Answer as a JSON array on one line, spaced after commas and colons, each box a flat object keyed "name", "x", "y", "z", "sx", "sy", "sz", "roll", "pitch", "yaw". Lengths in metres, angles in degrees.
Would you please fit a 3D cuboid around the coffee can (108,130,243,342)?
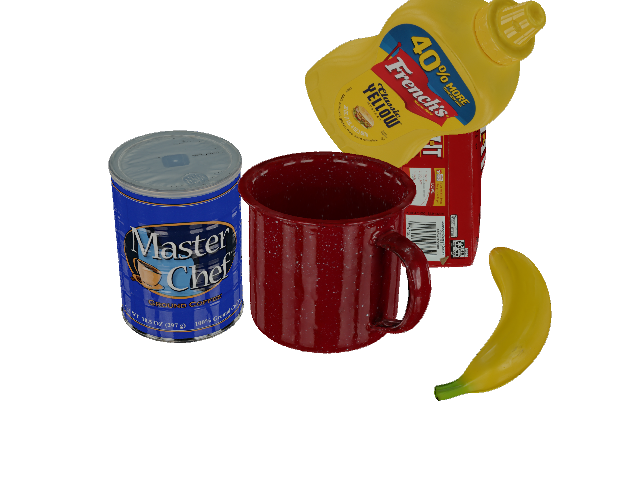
[{"name": "coffee can", "x": -0.114, "y": -0.004, "z": 0.859, "sx": 0.103, "sy": 0.140, "sz": 0.103, "roll": 1, "pitch": 32, "yaw": -1}]

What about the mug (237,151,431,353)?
[{"name": "mug", "x": 0.011, "y": 0.011, "z": 0.566, "sx": 0.117, "sy": 0.081, "sz": 0.093, "roll": 24, "pitch": 34, "yaw": 37}]

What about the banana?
[{"name": "banana", "x": 0.146, "y": 0.058, "z": 0.831, "sx": 0.070, "sy": 0.037, "sz": 0.197, "roll": 8, "pitch": 33, "yaw": 20}]

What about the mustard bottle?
[{"name": "mustard bottle", "x": 0.075, "y": -0.113, "z": 0.713, "sx": 0.058, "sy": 0.096, "sz": 0.192, "roll": -43, "pitch": 12, "yaw": -37}]

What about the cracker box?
[{"name": "cracker box", "x": 0.115, "y": -0.095, "z": 0.982, "sx": 0.072, "sy": 0.164, "sz": 0.213, "roll": 1, "pitch": 27, "yaw": 11}]
